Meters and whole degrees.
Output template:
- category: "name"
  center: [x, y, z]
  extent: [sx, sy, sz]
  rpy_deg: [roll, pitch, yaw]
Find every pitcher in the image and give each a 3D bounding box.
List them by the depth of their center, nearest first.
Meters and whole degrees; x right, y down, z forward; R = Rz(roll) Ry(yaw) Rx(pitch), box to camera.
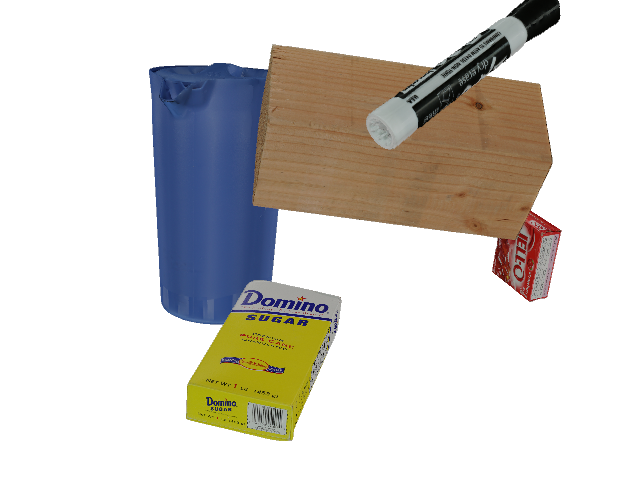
- category: "pitcher"
  center: [-0.094, -0.050, 1.039]
  extent: [0.149, 0.243, 0.145]
  rpy_deg: [-2, 15, -17]

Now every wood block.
- category: "wood block"
  center: [0.057, -0.073, 0.805]
  extent: [0.206, 0.091, 0.090]
  rpy_deg: [7, -41, -6]

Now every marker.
- category: "marker"
  center: [0.069, -0.082, 0.495]
  extent: [0.121, 0.020, 0.020]
  rpy_deg: [-38, 18, -24]

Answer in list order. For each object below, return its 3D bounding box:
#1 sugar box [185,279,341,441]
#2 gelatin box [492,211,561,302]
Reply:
- category: "sugar box"
  center: [-0.046, 0.100, 0.944]
  extent: [0.093, 0.048, 0.176]
  rpy_deg: [11, 33, 9]
- category: "gelatin box"
  center: [0.231, 0.013, 1.206]
  extent: [0.030, 0.089, 0.073]
  rpy_deg: [-10, 31, -26]
